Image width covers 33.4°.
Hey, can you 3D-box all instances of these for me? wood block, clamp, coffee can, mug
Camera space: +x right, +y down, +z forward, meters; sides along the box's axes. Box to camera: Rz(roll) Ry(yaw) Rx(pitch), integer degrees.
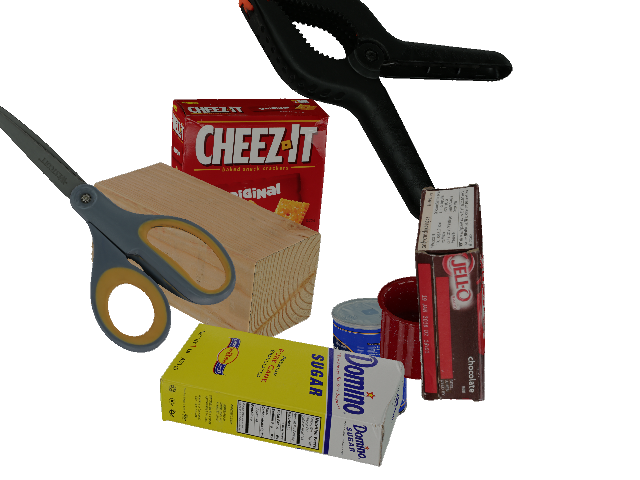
[{"bbox_3d":[-0.111,0.009,0.996,0.206,0.090,0.090,24,30,32],"label":"wood block"},{"bbox_3d":[0.031,-0.115,0.770,0.210,0.164,0.036,27,-31,-10],"label":"clamp"},{"bbox_3d":[0.068,0.161,1.458,0.103,0.140,0.103,-1,17,0],"label":"coffee can"},{"bbox_3d":[0.116,0.103,1.170,0.093,0.081,0.117,-24,40,-35],"label":"mug"}]

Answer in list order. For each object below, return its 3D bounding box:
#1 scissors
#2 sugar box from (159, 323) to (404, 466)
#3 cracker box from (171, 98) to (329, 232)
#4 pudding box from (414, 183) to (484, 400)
[{"bbox_3d":[-0.148,-0.005,0.656,0.202,0.096,0.016,28,-16,9],"label":"scissors"},{"bbox_3d":[-0.028,0.117,0.836,0.176,0.048,0.093,7,27,12],"label":"sugar box"},{"bbox_3d":[-0.083,-0.047,1.193,0.164,0.214,0.072,-3,24,-19],"label":"cracker box"},{"bbox_3d":[0.076,0.026,0.613,0.039,0.090,0.113,-2,21,7],"label":"pudding box"}]
